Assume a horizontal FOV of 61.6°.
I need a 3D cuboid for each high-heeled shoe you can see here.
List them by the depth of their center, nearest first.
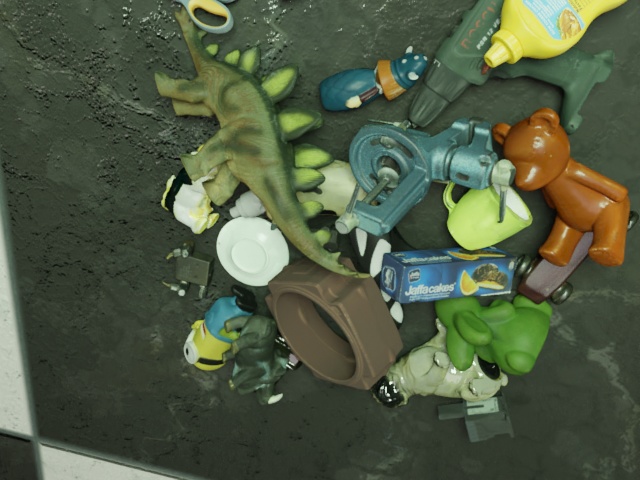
[{"bbox_3d":[0.068,0.074,0.847,0.145,0.086,0.248,19,121,-12],"label":"high-heeled shoe"}]

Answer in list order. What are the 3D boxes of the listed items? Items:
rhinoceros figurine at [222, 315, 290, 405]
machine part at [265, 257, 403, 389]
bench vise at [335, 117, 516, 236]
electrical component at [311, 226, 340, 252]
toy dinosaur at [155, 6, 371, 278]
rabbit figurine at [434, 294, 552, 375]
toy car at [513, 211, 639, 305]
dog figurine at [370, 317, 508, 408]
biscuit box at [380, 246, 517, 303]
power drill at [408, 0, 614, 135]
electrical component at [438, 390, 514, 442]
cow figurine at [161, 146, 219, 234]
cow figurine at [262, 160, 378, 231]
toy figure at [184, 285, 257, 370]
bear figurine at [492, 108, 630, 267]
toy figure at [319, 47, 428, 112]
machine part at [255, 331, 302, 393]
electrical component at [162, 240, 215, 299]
[{"bbox_3d":[-0.108,0.204,0.913,0.112,0.073,0.190,-12,125,-19],"label":"rhinoceros figurine"},{"bbox_3d":[0.016,0.130,0.852,0.201,0.087,0.201,-3,119,50],"label":"machine part"},{"bbox_3d":[0.114,-0.074,0.674,0.224,0.240,0.128,29,142,23],"label":"bench vise"},{"bbox_3d":[-0.002,-0.003,0.853,0.063,0.094,0.021,6,75,9],"label":"electrical component"},{"bbox_3d":[-0.090,-0.135,0.743,0.199,0.105,0.471,-26,81,5],"label":"toy dinosaur"},{"bbox_3d":[0.250,0.139,0.837,0.170,0.159,0.121,28,127,16],"label":"rabbit figurine"},{"bbox_3d":[0.370,0.007,0.793,0.089,0.053,0.202,33,111,2],"label":"toy car"},{"bbox_3d":[0.198,0.242,0.919,0.172,0.121,0.190,37,129,-1],"label":"dog figurine"},{"bbox_3d":[0.189,0.048,0.789,0.203,0.063,0.059,-4,111,-23],"label":"biscuit box"},{"bbox_3d":[0.255,-0.217,0.713,0.207,0.086,0.231,29,113,7],"label":"power drill"},{"bbox_3d":[0.270,0.308,0.934,0.119,0.075,0.047,-15,109,13],"label":"electrical component"},{"bbox_3d":[-0.189,-0.099,0.860,0.098,0.068,0.167,32,115,3],"label":"cow figurine"},{"bbox_3d":[-0.008,-0.073,0.824,0.195,0.085,0.127,9,113,3],"label":"cow figurine"},{"bbox_3d":[-0.174,0.164,0.962,0.089,0.082,0.180,37,112,-12],"label":"toy figure"},{"bbox_3d":[0.299,-0.066,0.681,0.195,0.120,0.132,32,75,-21],"label":"bear figurine"},{"bbox_3d":[0.076,-0.222,0.752,0.155,0.058,0.064,-10,88,19],"label":"toy figure"},{"bbox_3d":[-0.086,0.236,0.998,0.084,0.039,0.139,32,114,-9],"label":"machine part"},{"bbox_3d":[-0.230,0.054,0.944,0.078,0.045,0.102,21,116,4],"label":"electrical component"}]
